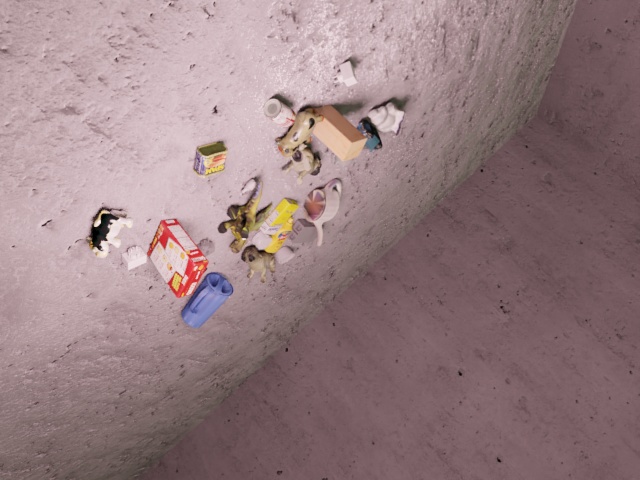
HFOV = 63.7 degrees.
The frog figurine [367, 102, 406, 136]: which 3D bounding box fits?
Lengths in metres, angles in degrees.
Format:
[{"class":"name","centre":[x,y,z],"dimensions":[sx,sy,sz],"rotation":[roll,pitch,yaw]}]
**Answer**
[{"class":"frog figurine","centre":[0.270,-0.525,2.197],"dimensions":[0.159,0.125,0.134],"rotation":[8,145,-18]}]

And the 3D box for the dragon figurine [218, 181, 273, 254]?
[{"class":"dragon figurine","centre":[-0.269,-0.092,2.039],"dimensions":[0.403,0.122,0.246],"rotation":[-53,174,27]}]

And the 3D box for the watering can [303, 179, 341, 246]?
[{"class":"watering can","centre":[0.007,-0.120,2.385],"dimensions":[0.225,0.105,0.344],"rotation":[-4,117,-59]}]
